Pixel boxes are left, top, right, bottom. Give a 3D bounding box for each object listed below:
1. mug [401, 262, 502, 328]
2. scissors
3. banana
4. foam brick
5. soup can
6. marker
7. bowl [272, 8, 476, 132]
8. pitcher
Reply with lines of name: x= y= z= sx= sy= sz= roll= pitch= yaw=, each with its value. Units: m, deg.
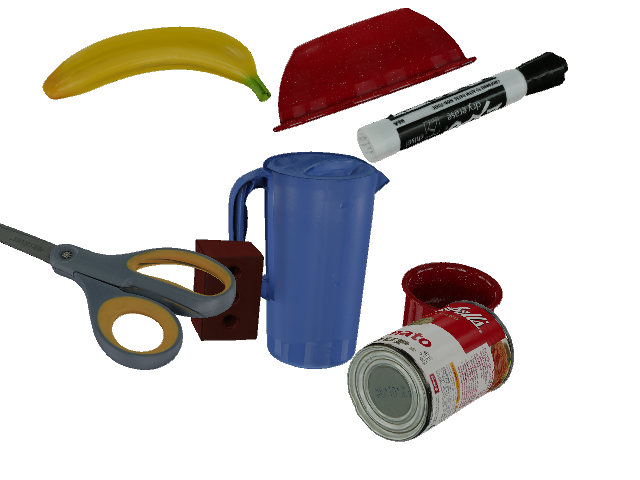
mug: x=0.116 y=0.072 z=1.007 sx=0.093 sy=0.081 sz=0.117 roll=-2 pitch=29 yaw=-11
scissors: x=-0.152 y=0.027 z=0.639 sx=0.202 sy=0.016 sz=0.096 roll=8 pitch=46 yaw=10
banana: x=-0.143 y=-0.157 z=0.941 sx=0.197 sy=0.069 sz=0.037 roll=-1 pitch=-34 yaw=-4
foam brick: x=-0.083 y=0.043 z=0.940 sx=0.053 sy=0.078 sz=0.051 roll=0 pitch=15 yaw=-17
soup can: x=0.074 y=0.086 z=0.715 sx=0.069 sy=0.068 sz=0.102 roll=0 pitch=13 yaw=42
marker: x=0.076 y=-0.070 z=0.550 sx=0.121 sy=0.020 sz=0.020 roll=-24 pitch=7 yaw=-16
bowl: x=0.032 y=-0.133 z=0.801 sx=0.162 sy=0.055 sz=0.162 roll=-20 pitch=7 yaw=2
pitcher: x=-0.016 y=0.022 z=1.250 sx=0.149 sy=0.243 sz=0.144 roll=11 pitch=19 yaw=24
